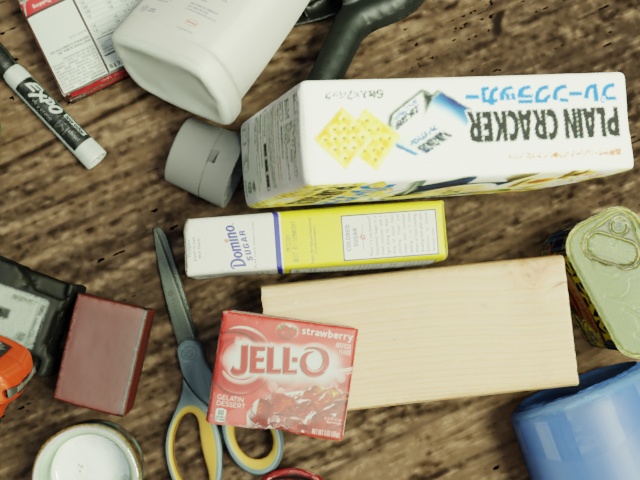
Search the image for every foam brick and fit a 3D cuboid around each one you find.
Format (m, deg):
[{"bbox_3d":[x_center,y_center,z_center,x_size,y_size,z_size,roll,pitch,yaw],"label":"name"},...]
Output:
[{"bbox_3d":[-0.153,0.081,0.763,0.051,0.053,0.078,12,85,-2],"label":"foam brick"}]

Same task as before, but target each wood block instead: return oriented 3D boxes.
[{"bbox_3d":[0.064,0.066,0.753,0.206,0.090,0.091,-6,87,-3],"label":"wood block"}]

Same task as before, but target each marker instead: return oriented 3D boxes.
[{"bbox_3d":[-0.206,-0.102,0.788,0.020,0.020,0.121,-44,89,-4],"label":"marker"}]

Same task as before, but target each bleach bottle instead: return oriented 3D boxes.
[{"bbox_3d":[-0.033,-0.201,0.754,0.103,0.068,0.250,26,68,28],"label":"bleach bottle"}]

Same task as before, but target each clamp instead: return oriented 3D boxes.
[{"bbox_3d":[0.012,-0.176,0.782,0.120,0.039,0.171,37,72,26],"label":"clamp"}]

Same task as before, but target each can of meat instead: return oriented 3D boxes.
[{"bbox_3d":[0.207,0.031,0.762,0.057,0.084,0.102,-28,88,-3],"label":"can of meat"}]

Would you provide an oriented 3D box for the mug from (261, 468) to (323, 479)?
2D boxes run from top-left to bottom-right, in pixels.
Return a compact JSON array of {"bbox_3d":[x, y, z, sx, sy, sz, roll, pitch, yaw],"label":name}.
[{"bbox_3d":[-0.025,0.218,0.745,0.081,0.093,0.117,3,75,3],"label":"mug"}]

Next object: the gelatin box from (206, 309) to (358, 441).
[{"bbox_3d":[-0.024,0.086,0.687,0.089,0.030,0.073,8,88,-2],"label":"gelatin box"}]

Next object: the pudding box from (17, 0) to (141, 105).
[{"bbox_3d":[-0.170,-0.169,0.784,0.090,0.039,0.113,-26,91,-5],"label":"pudding box"}]

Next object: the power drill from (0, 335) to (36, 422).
[{"bbox_3d":[-0.290,0.136,0.730,0.184,0.057,0.188,24,107,-3],"label":"power drill"}]

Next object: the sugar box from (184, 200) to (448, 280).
[{"bbox_3d":[-0.005,0.001,0.752,0.176,0.093,0.048,-2,87,-3],"label":"sugar box"}]

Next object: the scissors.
[{"bbox_3d":[-0.075,0.089,0.779,0.096,0.016,0.202,-1,86,8],"label":"scissors"}]

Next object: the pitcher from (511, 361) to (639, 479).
[{"bbox_3d":[0.234,0.208,0.732,0.149,0.145,0.243,-19,84,-24],"label":"pitcher"}]
